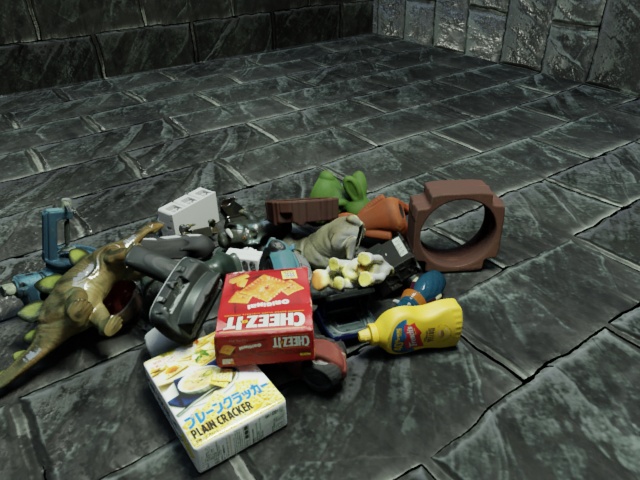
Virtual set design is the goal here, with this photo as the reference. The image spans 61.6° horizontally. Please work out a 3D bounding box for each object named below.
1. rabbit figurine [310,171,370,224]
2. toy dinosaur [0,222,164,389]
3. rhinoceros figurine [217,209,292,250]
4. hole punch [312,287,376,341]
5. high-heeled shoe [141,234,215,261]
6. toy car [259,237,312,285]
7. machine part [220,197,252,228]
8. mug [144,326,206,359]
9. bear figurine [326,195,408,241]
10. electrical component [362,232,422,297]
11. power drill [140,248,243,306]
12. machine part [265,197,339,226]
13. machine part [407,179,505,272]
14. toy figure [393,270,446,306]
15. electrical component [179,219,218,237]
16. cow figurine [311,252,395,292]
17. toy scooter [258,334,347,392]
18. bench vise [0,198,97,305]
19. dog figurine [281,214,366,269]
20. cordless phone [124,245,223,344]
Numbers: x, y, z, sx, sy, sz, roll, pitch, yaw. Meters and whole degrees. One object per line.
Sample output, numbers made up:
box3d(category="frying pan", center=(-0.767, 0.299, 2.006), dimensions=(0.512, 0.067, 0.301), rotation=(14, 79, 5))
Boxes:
box3d(category="rabbit figurine", center=(0.071, -0.107, 1.416), dimensions=(0.170, 0.159, 0.121), rotation=(26, 29, 13))
box3d(category="toy dinosaur", center=(-0.461, 0.121, 1.012), dimensions=(0.199, 0.104, 0.471), rotation=(5, 45, 36))
box3d(category="rhinoceros figurine", center=(-0.164, -0.021, 1.341), dimensions=(0.190, 0.073, 0.112), rotation=(-13, 46, -24))
box3d(category="hole punch", center=(0.051, 0.144, 1.063), dimensions=(0.142, 0.092, 0.116), rotation=(-12, -1, -16))
box3d(category="high-heeled shoe", center=(-0.378, 0.033, 1.274), dimensions=(0.249, 0.086, 0.145), rotation=(-9, 1, 13))
box3d(category="toy car", center=(-0.068, 0.072, 1.158), dimensions=(0.103, 0.109, 0.162), rotation=(4, 36, -27))
box3d(category="machine part", center=(-0.230, -0.069, 1.449), dimensions=(0.084, 0.039, 0.139), rotation=(-19, 37, -18))
box3d(category="mug", center=(-0.275, 0.177, 1.014), dimensions=(0.107, 0.080, 0.110), rotation=(-21, 41, -18))
box3d(category="bear figurine", center=(0.120, -0.031, 1.328), dimensions=(0.196, 0.131, 0.120), rotation=(-21, 63, 23))
box3d(category="electrical component", center=(0.143, 0.058, 1.174), dimensions=(0.134, 0.058, 0.115), rotation=(-31, 29, 9))
box3d(category="power drill", center=(-0.269, 0.089, 1.132), dimensions=(0.207, 0.085, 0.232), rotation=(-24, 22, -28))
box3d(category="machine part", center=(-0.042, -0.070, 1.272), dimensions=(0.179, 0.056, 0.179), rotation=(-3, 8, 0))
box3d(category="machine part", center=(0.302, -0.032, 1.215), dimensions=(0.202, 0.200, 0.087), rotation=(-4, 30, -3))
box3d(category="toy figure", center=(0.206, 0.119, 1.112), dimensions=(0.064, 0.057, 0.154), rotation=(15, 39, 41))
box3d(category="electrical component", center=(-0.301, -0.024, 1.336), dimensions=(0.102, 0.045, 0.078), rotation=(-14, 4, -30))
box3d(category="cow figurine", center=(0.065, 0.069, 1.105), dimensions=(0.167, 0.068, 0.098), rotation=(-13, -11, 41))
box3d(category="toy scooter", center=(-0.025, 0.199, 0.978), dimensions=(0.184, 0.075, 0.135), rotation=(8, 31, 23))
box3d(category="bench vise", center=(-0.556, 0.031, 1.127), dimensions=(0.223, 0.240, 0.129), rotation=(-7, 24, -40))
box3d(category="dog figurine", center=(-0.004, -0.001, 1.212), dimensions=(0.191, 0.172, 0.121), rotation=(15, 24, 12))
box3d(category="cordless phone", center=(-0.280, 0.086, 0.955), dimensions=(0.184, 0.088, 0.146), rotation=(23, 58, 2))
